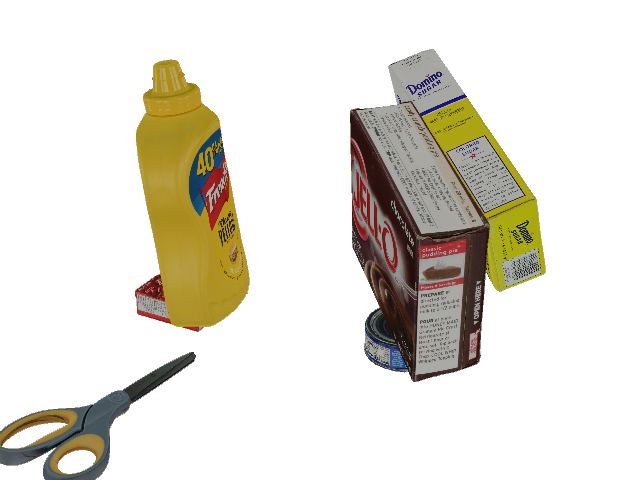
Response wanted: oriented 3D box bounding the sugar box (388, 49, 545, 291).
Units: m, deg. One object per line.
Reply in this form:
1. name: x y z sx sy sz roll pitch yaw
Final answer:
1. sugar box: 0.109 -0.056 0.800 0.048 0.176 0.093 -22 -38 -1

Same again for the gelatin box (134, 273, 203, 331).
1. gelatin box: -0.125 0.049 1.038 0.073 0.030 0.089 14 31 27

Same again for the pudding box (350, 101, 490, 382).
1. pudding box: 0.045 -0.002 0.526 0.039 0.090 0.113 -13 39 -11

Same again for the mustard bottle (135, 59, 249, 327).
1. mustard bottle: -0.097 -0.039 0.791 0.058 0.191 0.096 -1 25 17

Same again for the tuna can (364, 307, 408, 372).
1. tuna can: 0.090 0.102 1.143 0.086 0.034 0.086 -1 29 0

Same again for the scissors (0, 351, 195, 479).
1. scissors: -0.159 0.142 0.851 0.201 0.016 0.096 -17 36 -37
